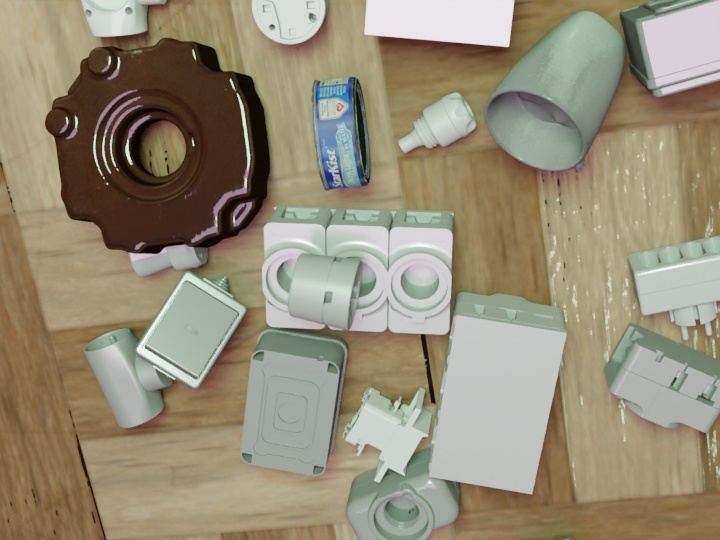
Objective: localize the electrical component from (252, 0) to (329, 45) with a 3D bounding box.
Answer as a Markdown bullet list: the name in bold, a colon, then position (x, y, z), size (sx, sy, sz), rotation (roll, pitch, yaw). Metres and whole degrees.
- **electrical component**: position (-0.051, -0.203, 0.819), size (0.055, 0.047, 0.055), rotation (2, 110, 6)

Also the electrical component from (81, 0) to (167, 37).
- **electrical component**: position (-0.173, -0.222, 0.827), size (0.079, 0.044, 0.077), rotation (-2, 110, 7)

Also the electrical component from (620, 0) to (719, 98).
- **electrical component**: position (0.248, -0.170, 0.766), size (0.109, 0.108, 0.056), rotation (-15, 105, 11)

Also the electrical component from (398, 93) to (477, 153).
- **electrical component**: position (0.059, -0.112, 0.847), size (0.061, 0.035, 0.035), rotation (-29, 104, 17)

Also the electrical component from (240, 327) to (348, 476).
- **electrical component**: position (-0.057, 0.111, 0.928), size (0.078, 0.057, 0.113), rotation (9, 111, 3)

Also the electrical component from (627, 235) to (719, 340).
- **electrical component**: position (0.266, 0.021, 0.865), size (0.083, 0.047, 0.075), rotation (-12, 108, 10)

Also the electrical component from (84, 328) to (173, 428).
- **electrical component**: position (-0.190, 0.089, 0.942), size (0.079, 0.044, 0.077), rotation (-17, 107, 12)

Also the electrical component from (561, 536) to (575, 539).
- **electrical component**: position (0.185, 0.286, 0.946), size (0.064, 0.099, 0.099), rotation (-31, 104, 9)

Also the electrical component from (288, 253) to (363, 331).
- **electrical component**: position (-0.027, 0.015, 0.825), size (0.047, 0.055, 0.055), rotation (10, 111, 6)

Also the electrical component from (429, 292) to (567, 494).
- **electrical component**: position (0.114, 0.101, 0.903), size (0.089, 0.061, 0.150), rotation (9, 111, 3)

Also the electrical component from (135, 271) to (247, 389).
- **electrical component**: position (-0.138, 0.045, 0.898), size (0.062, 0.061, 0.096), rotation (33, 79, -6)

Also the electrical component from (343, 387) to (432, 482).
- **electrical component**: position (0.023, 0.138, 0.937), size (0.064, 0.042, 0.081), rotation (27, 110, -2)

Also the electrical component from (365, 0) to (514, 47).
- **electrical component**: position (0.065, -0.264, 0.778), size (0.105, 0.060, 0.186), rotation (6, 110, 4)

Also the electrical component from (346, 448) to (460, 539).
- **electrical component**: position (0.038, 0.205, 0.951), size (0.095, 0.059, 0.053), rotation (-23, 105, 14)

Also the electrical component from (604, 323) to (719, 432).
- **electrical component**: position (0.253, 0.092, 0.891), size (0.089, 0.050, 0.055), rotation (23, 110, -2)

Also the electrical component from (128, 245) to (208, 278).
- **electrical component**: position (-0.160, -0.020, 0.899), size (0.055, 0.045, 0.045), rotation (-10, 108, 10)

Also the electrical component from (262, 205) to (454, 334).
- **electrical component**: position (0.000, 0.000, 0.879), size (0.150, 0.061, 0.089), rotation (2, 110, 5)
